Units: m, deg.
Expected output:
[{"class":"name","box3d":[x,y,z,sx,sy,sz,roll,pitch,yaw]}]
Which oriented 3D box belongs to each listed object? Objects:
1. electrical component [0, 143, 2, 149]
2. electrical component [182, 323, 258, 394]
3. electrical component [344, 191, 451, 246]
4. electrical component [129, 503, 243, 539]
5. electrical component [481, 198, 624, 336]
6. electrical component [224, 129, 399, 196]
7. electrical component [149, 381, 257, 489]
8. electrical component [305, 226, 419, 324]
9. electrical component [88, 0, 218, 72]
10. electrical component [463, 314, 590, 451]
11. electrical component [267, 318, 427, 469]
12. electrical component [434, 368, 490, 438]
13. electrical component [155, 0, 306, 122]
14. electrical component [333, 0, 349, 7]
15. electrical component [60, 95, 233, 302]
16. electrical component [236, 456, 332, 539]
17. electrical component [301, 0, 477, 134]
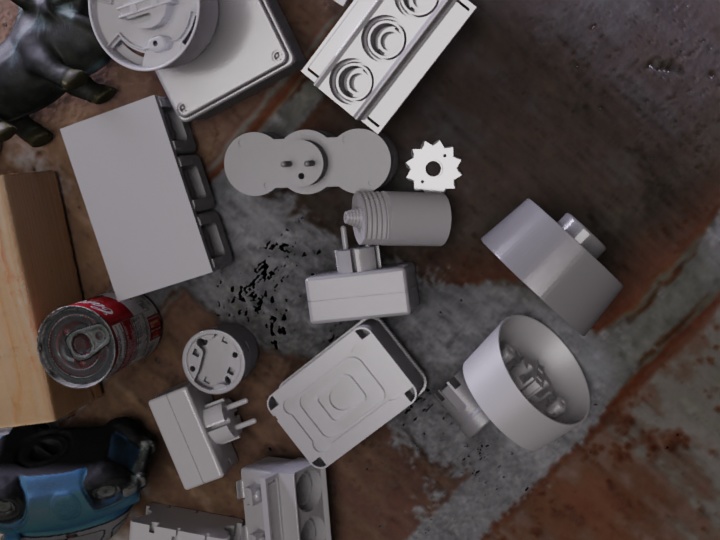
[{"class":"electrical component","box3d":[-0.344,-0.112,0.934,0.045,0.055,0.045,2,98,12]},{"class":"electrical component","box3d":[-0.117,0.073,0.914,0.055,0.047,0.055,2,98,12]},{"class":"electrical component","box3d":[0.027,-0.041,0.852,0.081,0.043,0.043,0,99,-20]},{"class":"electrical component","box3d":[-0.154,0.246,0.943,0.089,0.050,0.055,8,99,11]},{"class":"electrical component","box3d":[0.152,-0.008,0.818,0.108,0.108,0.060,43,97,4]},{"class":"electrical component","box3d":[-0.043,-0.086,0.864,0.138,0.074,0.052,0,97,12]},{"class":"electrical component","box3d":[-0.126,0.133,0.924,0.076,0.047,0.083,-22,93,12]},{"class":"electrical component","box3d":[0.000,0.000,0.880,0.083,0.047,0.075,-6,95,13]},{"class":"electrical component","box3d":[-0.158,-0.200,0.818,0.099,0.064,0.099,2,98,12]},{"class":"electrical component","box3d":[0.130,0.089,0.841,0.064,0.099,0.099,-43,87,20]},{"class":"electrical component","box3d":[-0.010,0.100,0.890,0.113,0.057,0.078,-39,88,14]},{"class":"electrical component","box3d":[0.088,0.108,0.880,0.040,0.040,0.046,-44,82,14]},{"class":"electrical component","box3d":[-0.117,-0.191,0.874,0.109,0.056,0.108,-26,92,14]},{"class":"electrical component","box3d":[-0.039,-0.272,0.844,0.121,0.063,0.078,34,103,6]},{"class":"electrical component","box3d":[-0.176,-0.061,0.902,0.089,0.062,0.150,-17,94,14]},{"class":"electrical component","box3d":[-0.063,0.223,0.913,0.063,0.079,0.121,0,98,35]},{"class":"electrical component","box3d":[0.024,-0.179,0.843,0.079,0.063,0.121,40,103,5]}]
